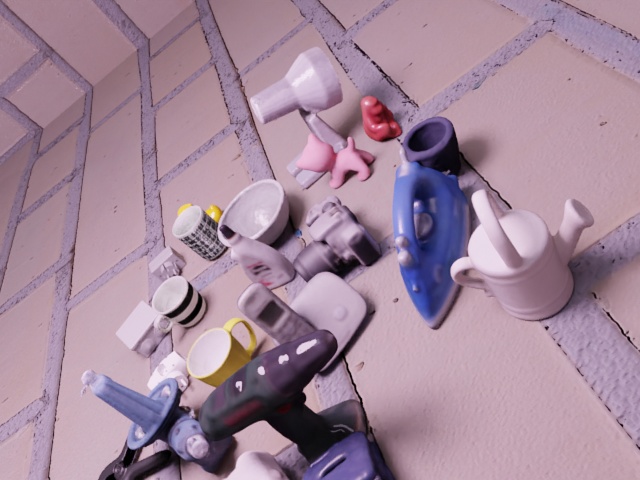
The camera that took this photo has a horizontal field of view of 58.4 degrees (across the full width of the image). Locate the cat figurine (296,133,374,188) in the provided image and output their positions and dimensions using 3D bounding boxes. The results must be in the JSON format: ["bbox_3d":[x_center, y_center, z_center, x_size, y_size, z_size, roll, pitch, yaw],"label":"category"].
[{"bbox_3d":[0.023,-0.162,1.113,0.127,0.118,0.067,-16,46,30],"label":"cat figurine"}]

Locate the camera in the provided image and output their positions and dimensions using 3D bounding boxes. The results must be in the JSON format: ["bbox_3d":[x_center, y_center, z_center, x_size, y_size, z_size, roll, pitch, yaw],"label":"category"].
[{"bbox_3d":[0.009,0.004,0.987,0.137,0.101,0.142,-42,38,2],"label":"camera"}]

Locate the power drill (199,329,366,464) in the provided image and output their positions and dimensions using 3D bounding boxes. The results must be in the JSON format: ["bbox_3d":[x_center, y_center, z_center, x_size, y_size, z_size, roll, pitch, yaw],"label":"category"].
[{"bbox_3d":[-0.031,0.212,0.745,0.229,0.209,0.075,-29,41,17],"label":"power drill"}]

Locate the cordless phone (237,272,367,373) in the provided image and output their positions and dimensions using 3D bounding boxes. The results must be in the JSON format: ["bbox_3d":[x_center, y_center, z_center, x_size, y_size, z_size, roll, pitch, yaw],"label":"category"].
[{"bbox_3d":[-0.027,0.100,0.863,0.093,0.186,0.148,23,72,49],"label":"cordless phone"}]

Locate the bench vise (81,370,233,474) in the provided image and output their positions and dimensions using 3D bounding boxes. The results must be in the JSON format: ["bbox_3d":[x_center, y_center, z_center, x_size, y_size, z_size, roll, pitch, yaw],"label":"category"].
[{"bbox_3d":[-0.246,0.261,0.878,0.206,0.220,0.121,-8,51,36],"label":"bench vise"}]

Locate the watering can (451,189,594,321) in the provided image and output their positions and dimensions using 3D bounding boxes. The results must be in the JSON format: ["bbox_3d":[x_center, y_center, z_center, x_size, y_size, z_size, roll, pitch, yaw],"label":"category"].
[{"bbox_3d":[0.243,0.006,0.707,0.173,0.195,0.100,-39,39,6],"label":"watering can"}]

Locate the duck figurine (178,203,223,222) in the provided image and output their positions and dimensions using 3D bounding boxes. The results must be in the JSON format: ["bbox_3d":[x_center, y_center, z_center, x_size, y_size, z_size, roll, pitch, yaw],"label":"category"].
[{"bbox_3d":[-0.279,-0.050,1.299,0.104,0.086,0.077,-39,39,6],"label":"duck figurine"}]

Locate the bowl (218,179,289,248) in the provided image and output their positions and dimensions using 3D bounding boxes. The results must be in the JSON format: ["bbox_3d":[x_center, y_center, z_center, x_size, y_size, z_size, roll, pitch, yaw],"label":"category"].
[{"bbox_3d":[-0.121,-0.037,1.159,0.167,0.075,0.167,-23,43,24],"label":"bowl"}]

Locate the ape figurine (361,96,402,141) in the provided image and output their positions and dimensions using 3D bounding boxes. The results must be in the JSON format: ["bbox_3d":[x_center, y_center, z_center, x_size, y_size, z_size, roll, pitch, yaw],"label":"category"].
[{"bbox_3d":[0.112,-0.245,1.132,0.075,0.092,0.078,-4,53,39],"label":"ape figurine"}]

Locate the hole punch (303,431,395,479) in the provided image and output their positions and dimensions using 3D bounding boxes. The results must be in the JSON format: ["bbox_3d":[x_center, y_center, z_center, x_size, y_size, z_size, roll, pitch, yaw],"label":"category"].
[{"bbox_3d":[0.027,0.298,0.710,0.108,0.091,0.101,-40,39,4],"label":"hole punch"}]

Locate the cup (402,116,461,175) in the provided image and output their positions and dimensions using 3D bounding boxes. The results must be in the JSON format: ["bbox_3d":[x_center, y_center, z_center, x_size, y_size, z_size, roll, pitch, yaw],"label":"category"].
[{"bbox_3d":[0.190,-0.134,0.961,0.091,0.095,0.118,24,73,49],"label":"cup"}]

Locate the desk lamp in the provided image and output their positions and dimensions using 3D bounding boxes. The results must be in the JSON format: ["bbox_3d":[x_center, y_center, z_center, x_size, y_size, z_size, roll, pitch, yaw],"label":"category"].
[{"bbox_3d":[-0.028,-0.250,1.160,0.203,0.214,0.117,-42,39,2],"label":"desk lamp"}]

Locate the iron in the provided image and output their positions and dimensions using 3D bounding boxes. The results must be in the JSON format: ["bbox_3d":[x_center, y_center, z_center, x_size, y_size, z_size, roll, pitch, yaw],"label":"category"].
[{"bbox_3d":[0.146,-0.013,0.851,0.118,0.142,0.258,-16,46,30],"label":"iron"}]

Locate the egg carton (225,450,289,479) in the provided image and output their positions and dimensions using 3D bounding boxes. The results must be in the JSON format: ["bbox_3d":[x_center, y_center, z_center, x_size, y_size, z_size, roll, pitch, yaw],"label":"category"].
[{"bbox_3d":[-0.080,0.358,0.766,0.107,0.070,0.149,-49,39,-7],"label":"egg carton"}]

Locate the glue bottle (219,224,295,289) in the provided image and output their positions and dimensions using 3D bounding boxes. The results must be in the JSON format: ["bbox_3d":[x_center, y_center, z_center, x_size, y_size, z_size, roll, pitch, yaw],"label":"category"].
[{"bbox_3d":[-0.122,0.026,1.022,0.078,0.174,0.037,-26,42,20],"label":"glue bottle"}]
